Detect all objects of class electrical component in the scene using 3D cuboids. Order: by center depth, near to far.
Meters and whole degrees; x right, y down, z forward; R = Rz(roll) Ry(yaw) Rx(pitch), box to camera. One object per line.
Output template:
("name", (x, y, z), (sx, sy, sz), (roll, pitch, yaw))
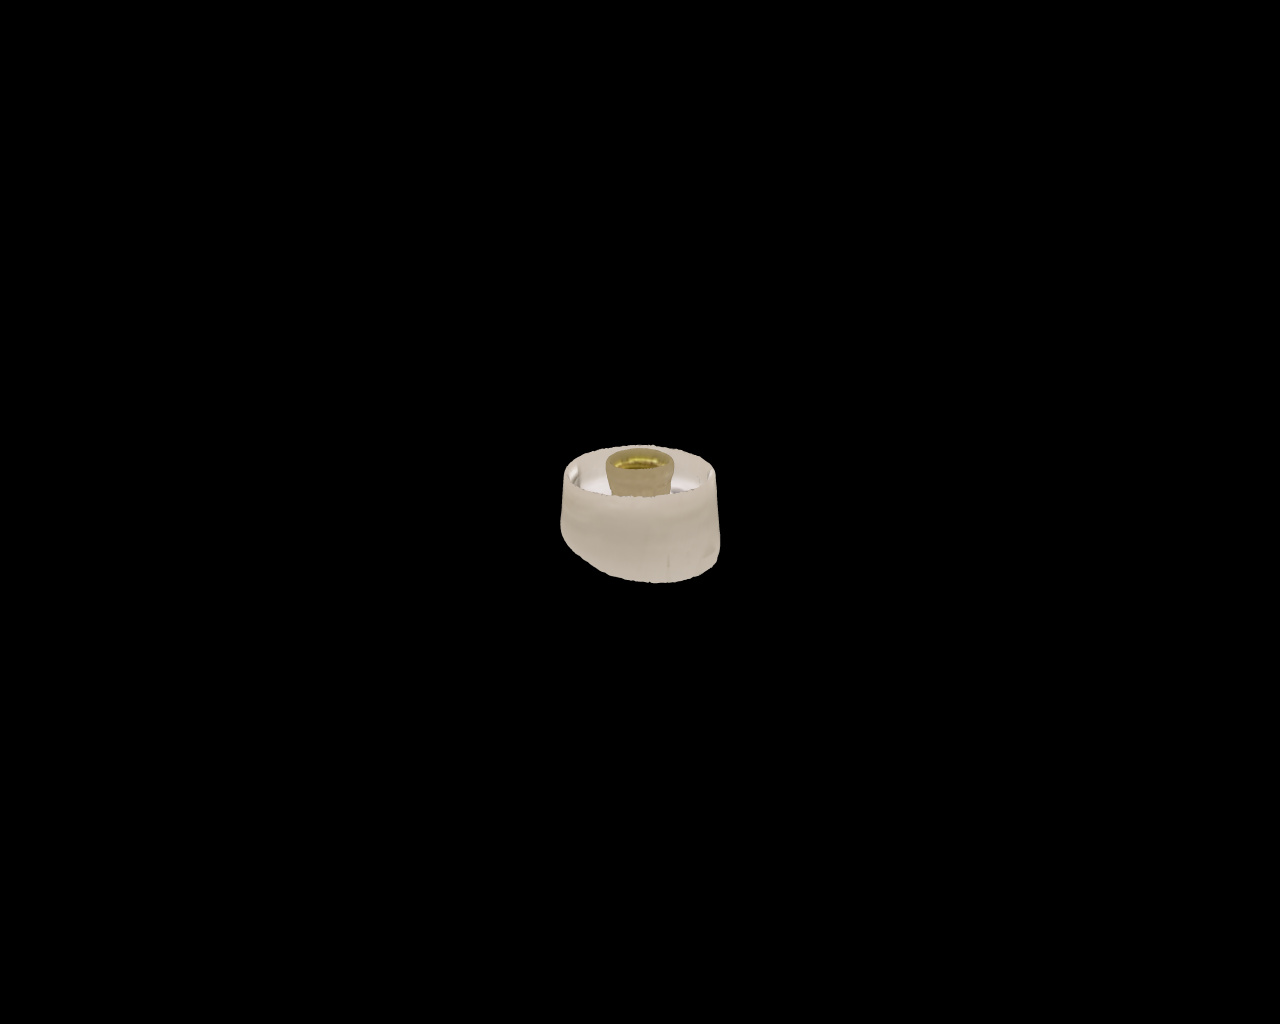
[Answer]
("electrical component", (0.001, -0.003, 0.650), (0.099, 0.064, 0.099), (0, 23, 0))
